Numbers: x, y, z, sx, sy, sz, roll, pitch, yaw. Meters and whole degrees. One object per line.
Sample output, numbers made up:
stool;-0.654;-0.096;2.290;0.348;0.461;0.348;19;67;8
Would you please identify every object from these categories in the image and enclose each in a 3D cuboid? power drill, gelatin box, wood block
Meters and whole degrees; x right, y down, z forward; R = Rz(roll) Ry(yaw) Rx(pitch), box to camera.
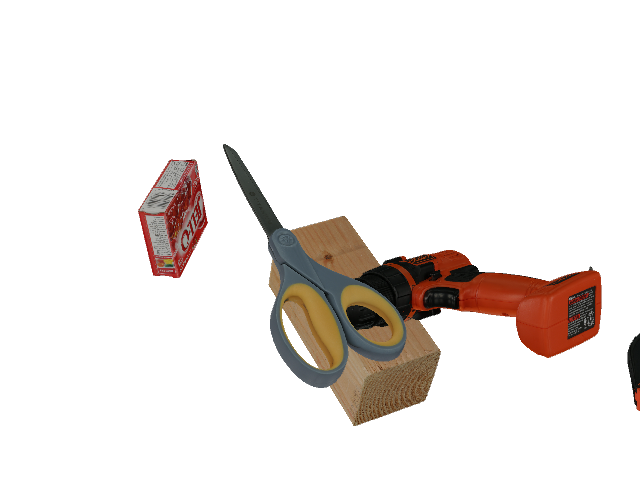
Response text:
power drill;0.121;0.050;0.882;0.188;0.057;0.184;10;17;39
gelatin box;-0.132;-0.021;0.976;0.030;0.073;0.089;4;37;13
wood block;0.032;0.081;1.140;0.090;0.090;0.206;-16;50;-23

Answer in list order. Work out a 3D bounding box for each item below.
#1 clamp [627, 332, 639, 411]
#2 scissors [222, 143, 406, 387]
clamp;0.322;0.085;0.956;0.171;0.039;0.120;-33;36;-25
scissors;-0.004;0.010;0.693;0.096;0.202;0.016;5;-44;-21
